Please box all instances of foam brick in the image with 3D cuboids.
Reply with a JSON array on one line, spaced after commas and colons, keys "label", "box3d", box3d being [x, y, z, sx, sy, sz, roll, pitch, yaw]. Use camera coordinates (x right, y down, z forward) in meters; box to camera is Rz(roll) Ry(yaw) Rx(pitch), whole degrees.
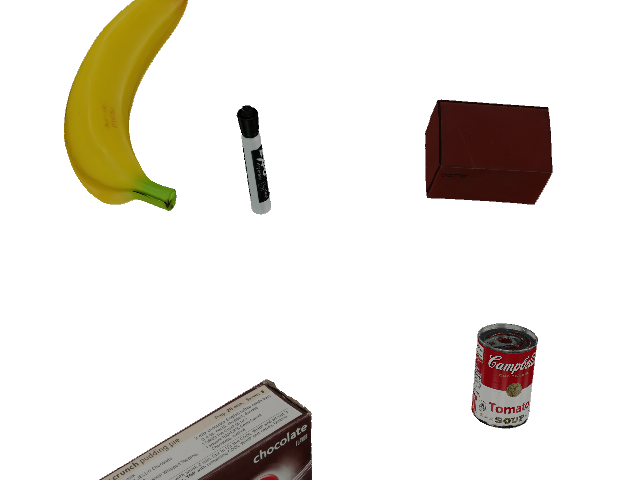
[{"label": "foam brick", "box3d": [0.114, -0.060, 0.728, 0.078, 0.051, 0.053, 4, -23, -4]}]

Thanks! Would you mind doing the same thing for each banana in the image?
[{"label": "banana", "box3d": [-0.118, -0.088, 0.647, 0.069, 0.198, 0.037, 1, -39, -6]}]

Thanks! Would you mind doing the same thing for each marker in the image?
[{"label": "marker", "box3d": [-0.061, -0.073, 0.978, 0.020, 0.020, 0.121, -3, -45, 3]}]

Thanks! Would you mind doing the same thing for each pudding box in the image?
[{"label": "pudding box", "box3d": [-0.055, 0.131, 0.508, 0.113, 0.090, 0.039, -30, 46, -34]}]

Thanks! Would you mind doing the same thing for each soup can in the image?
[{"label": "soup can", "box3d": [0.211, 0.156, 1.230, 0.068, 0.102, 0.068, 1, 22, -1]}]
